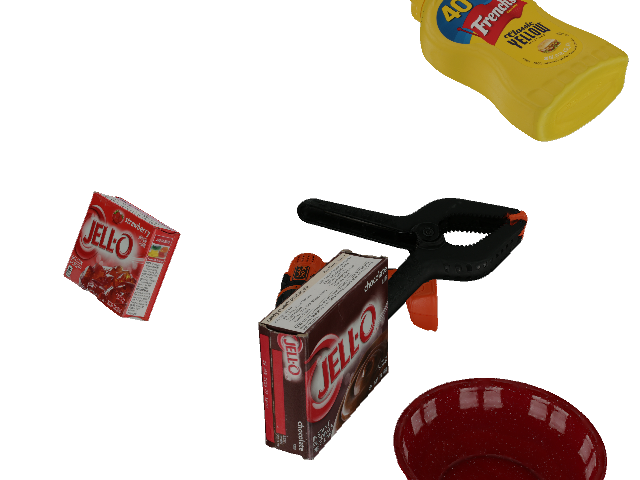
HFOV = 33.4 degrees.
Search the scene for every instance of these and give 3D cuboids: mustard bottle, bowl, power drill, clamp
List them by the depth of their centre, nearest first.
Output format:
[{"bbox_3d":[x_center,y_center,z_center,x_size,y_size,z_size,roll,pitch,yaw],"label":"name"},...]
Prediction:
[{"bbox_3d":[0.134,-0.154,0.823,0.096,0.058,0.192,-34,54,-21],"label":"mustard bottle"},{"bbox_3d":[0.136,0.177,0.829,0.162,0.055,0.162,0,32,0],"label":"bowl"},{"bbox_3d":[0.095,0.013,0.978,0.209,0.164,0.036,-7,-42,-10],"label":"clamp"},{"bbox_3d":[0.042,0.069,1.238,0.188,0.057,0.184,1,28,7],"label":"power drill"}]

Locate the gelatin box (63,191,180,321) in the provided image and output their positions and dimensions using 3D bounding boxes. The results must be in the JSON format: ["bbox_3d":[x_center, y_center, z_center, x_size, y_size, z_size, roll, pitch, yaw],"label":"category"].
[{"bbox_3d":[-0.154,0.011,0.820,0.089,0.073,0.030,28,9,42],"label":"gelatin box"}]

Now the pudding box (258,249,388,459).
[{"bbox_3d":[0.005,0.069,0.674,0.039,0.090,0.113,12,30,24],"label":"pudding box"}]
